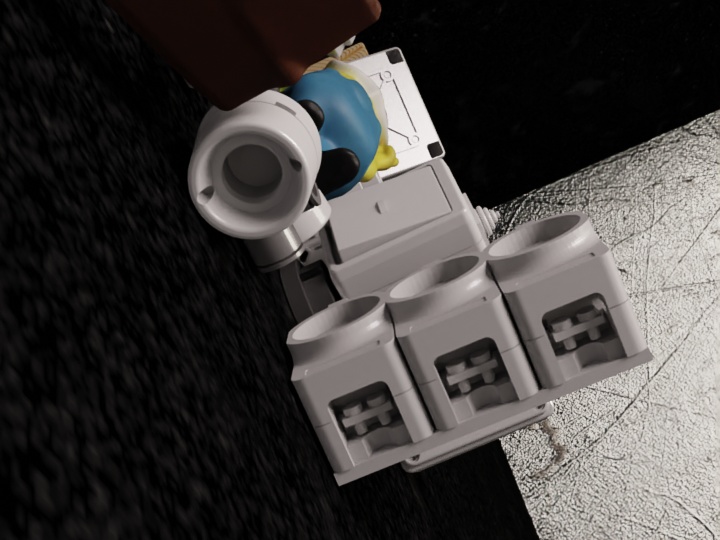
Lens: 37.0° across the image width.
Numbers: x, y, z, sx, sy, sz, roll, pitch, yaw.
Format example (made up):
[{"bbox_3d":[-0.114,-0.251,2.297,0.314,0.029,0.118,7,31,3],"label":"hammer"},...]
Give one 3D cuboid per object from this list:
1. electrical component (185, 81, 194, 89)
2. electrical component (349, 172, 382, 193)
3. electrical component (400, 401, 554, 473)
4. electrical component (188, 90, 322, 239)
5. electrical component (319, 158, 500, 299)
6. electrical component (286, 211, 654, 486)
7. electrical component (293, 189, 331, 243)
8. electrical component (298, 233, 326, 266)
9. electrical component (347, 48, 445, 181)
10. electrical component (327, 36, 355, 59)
[{"bbox_3d":[-0.078,-0.124,0.529,0.062,0.048,0.048,58,7,-13],"label":"electrical component"},{"bbox_3d":[-0.013,-0.058,0.805,0.108,0.060,0.108,-23,90,-85],"label":"electrical component"},{"bbox_3d":[0.063,0.070,0.740,0.056,0.109,0.108,58,9,-75],"label":"electrical component"},{"bbox_3d":[-0.044,-0.044,0.452,0.047,0.055,0.055,-91,157,-68],"label":"electrical component"},{"bbox_3d":[0.029,-0.017,0.589,0.061,0.096,0.061,-107,171,-55],"label":"electrical component"},{"bbox_3d":[0.047,0.031,0.509,0.089,0.150,0.061,-90,156,-78],"label":"electrical component"},{"bbox_3d":[-0.042,-0.038,0.531,0.046,0.040,0.040,57,8,-24],"label":"electrical component"},{"bbox_3d":[0.000,0.000,0.667,0.061,0.062,0.096,-93,159,-77],"label":"electrical component"},{"bbox_3d":[0.001,-0.122,0.930,0.108,0.109,0.056,67,-19,5],"label":"electrical component"},{"bbox_3d":[-0.053,-0.186,0.678,0.113,0.057,0.078,25,1,7],"label":"electrical component"}]
